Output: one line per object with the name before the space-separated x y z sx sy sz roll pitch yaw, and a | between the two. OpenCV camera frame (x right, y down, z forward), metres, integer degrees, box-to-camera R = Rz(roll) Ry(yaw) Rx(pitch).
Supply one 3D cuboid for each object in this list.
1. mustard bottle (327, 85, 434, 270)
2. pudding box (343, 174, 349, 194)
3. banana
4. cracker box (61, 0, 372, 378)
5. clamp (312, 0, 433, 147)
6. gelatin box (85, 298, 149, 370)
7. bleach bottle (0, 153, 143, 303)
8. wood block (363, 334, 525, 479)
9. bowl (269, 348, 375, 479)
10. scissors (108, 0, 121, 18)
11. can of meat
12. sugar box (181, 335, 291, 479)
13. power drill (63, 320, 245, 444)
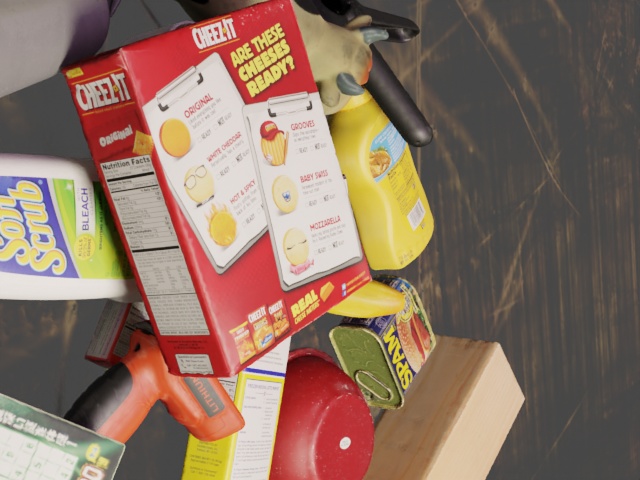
mustard bottle | 0.050 -0.073 0.987 0.096 0.058 0.191 -52 131 -45
pudding box | -0.009 0.005 0.936 0.089 0.039 0.113 -24 113 -47
banana | -0.021 0.011 0.870 0.197 0.070 0.037 42 16 -10
cracker box | -0.061 -0.038 0.714 0.163 0.072 0.214 -31 109 -47
clamp | 0.025 -0.191 0.936 0.209 0.036 0.164 38 34 -27
gelatin box | -0.127 0.062 0.798 0.073 0.030 0.089 36 66 -45
bleach bottle | -0.211 -0.003 0.663 0.250 0.068 0.102 -3 95 -49
wood block | 0.114 0.202 1.064 0.205 0.090 0.090 -55 131 -33
bowl | 0.001 0.179 0.947 0.161 0.055 0.162 -5 96 -52
scissors | -0.131 -0.268 0.769 0.096 0.016 0.201 36 86 -4
can of meat | 0.062 0.096 1.019 0.083 0.058 0.102 -51 130 -40
sugar box | -0.065 0.128 0.853 0.093 0.048 0.176 30 65 -69
power drill | -0.141 0.161 0.735 0.187 0.057 0.184 -43 124 -25
